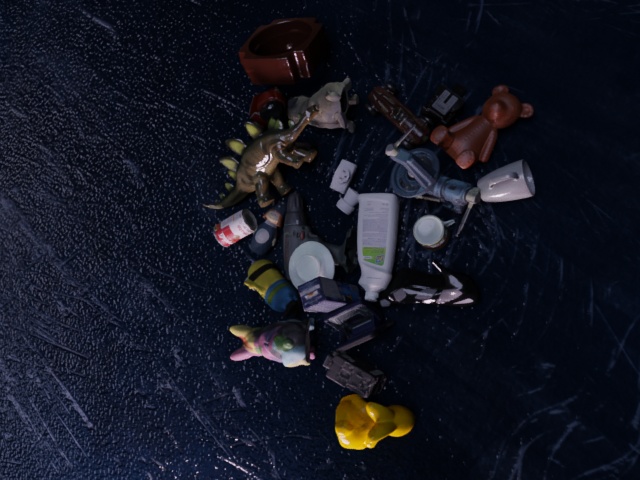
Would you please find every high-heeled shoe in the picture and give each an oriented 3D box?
[{"bbox_3d":[0.236,0.131,1.227,0.145,0.086,0.249,44,131,-12],"label":"high-heeled shoe"}]

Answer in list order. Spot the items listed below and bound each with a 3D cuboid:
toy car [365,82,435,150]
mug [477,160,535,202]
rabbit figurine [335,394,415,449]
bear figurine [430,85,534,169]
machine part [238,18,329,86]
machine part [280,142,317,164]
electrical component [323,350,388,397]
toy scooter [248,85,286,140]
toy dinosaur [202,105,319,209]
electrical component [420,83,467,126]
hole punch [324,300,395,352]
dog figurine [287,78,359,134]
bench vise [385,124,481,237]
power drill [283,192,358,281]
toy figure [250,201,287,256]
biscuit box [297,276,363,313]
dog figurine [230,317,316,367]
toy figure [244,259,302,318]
[{"bbox_3d":[0.189,-0.306,1.306,0.089,0.053,0.202,-47,67,16],"label":"toy car"},{"bbox_3d":[0.393,-0.118,1.153,0.107,0.109,0.080,-19,82,35],"label":"mug"},{"bbox_3d":[0.124,0.397,1.193,0.173,0.162,0.122,-4,67,8],"label":"rabbit figurine"},{"bbox_3d":[0.359,-0.250,1.175,0.196,0.132,0.120,-46,70,20],"label":"bear figurine"},{"bbox_3d":[-0.093,-0.491,1.404,0.202,0.087,0.201,7,51,26],"label":"machine part"},{"bbox_3d":[-0.071,-0.239,1.430,0.139,0.039,0.084,9,81,28],"label":"machine part"},{"bbox_3d":[0.077,0.303,1.234,0.134,0.114,0.058,26,90,27],"label":"electrical component"},{"bbox_3d":[-0.144,-0.358,1.445,0.184,0.075,0.135,-35,43,54],"label":"toy scooter"},{"bbox_3d":[-0.161,-0.191,1.404,0.198,0.105,0.471,51,123,8],"label":"toy dinosaur"},{"bbox_3d":[0.296,-0.318,1.238,0.075,0.047,0.119,43,84,10],"label":"electrical component"},{"bbox_3d":[0.084,0.195,1.244,0.142,0.115,0.092,-32,76,20],"label":"hole punch"},{"bbox_3d":[-0.015,-0.336,1.348,0.191,0.172,0.121,6,74,19],"label":"dog figurine"},{"bbox_3d":[0.228,-0.137,1.166,0.129,0.240,0.224,-53,46,6],"label":"bench vise"},{"bbox_3d":[-0.003,-0.004,1.339,0.208,0.086,0.232,6,87,23],"label":"power drill"},{"bbox_3d":[-0.131,-0.034,1.419,0.064,0.058,0.154,26,95,-15],"label":"toy figure"},{"bbox_3d":[0.030,0.130,1.232,0.063,0.202,0.059,-28,67,22],"label":"biscuit box"},{"bbox_3d":[-0.124,0.251,1.311,0.219,0.191,0.108,-5,87,10],"label":"dog figurine"},{"bbox_3d":[-0.114,0.123,1.374,0.180,0.082,0.089,37,80,33],"label":"toy figure"}]
